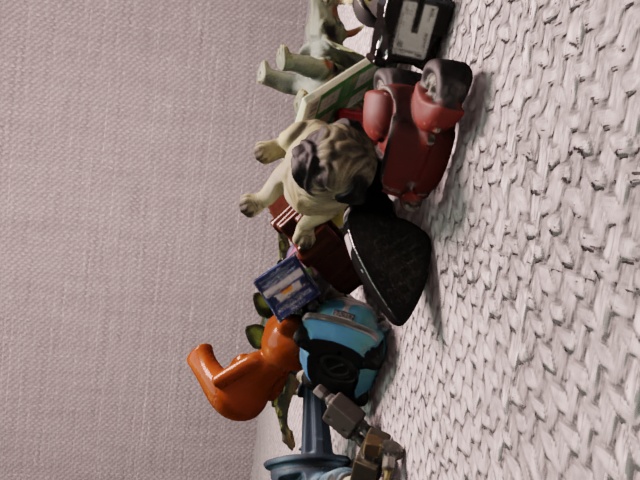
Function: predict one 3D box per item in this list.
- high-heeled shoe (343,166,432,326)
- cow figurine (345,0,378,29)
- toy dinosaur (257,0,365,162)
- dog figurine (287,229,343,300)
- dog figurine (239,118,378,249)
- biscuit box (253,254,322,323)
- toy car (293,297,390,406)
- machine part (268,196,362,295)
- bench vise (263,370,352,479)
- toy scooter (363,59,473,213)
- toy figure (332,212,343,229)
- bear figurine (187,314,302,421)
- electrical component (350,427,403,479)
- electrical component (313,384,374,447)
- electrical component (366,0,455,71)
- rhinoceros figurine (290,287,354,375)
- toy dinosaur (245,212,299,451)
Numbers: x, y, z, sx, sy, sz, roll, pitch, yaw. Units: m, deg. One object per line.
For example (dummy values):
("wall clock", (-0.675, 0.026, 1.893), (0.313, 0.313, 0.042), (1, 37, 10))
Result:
("high-heeled shoe", (0.062, 0.019, 0.599), (0.145, 0.086, 0.249), (98, 177, -47))
("cow figurine", (0.075, -0.302, 0.678), (0.167, 0.098, 0.068), (-99, 12, -61))
("toy dinosaur", (0.021, -0.209, 0.856), (0.131, 0.192, 0.405), (-45, 53, 54))
("dog figurine", (-0.009, 0.010, 0.938), (0.191, 0.109, 0.219), (-9, -69, -73))
("dog figurine", (0.012, -0.092, 0.569), (0.190, 0.121, 0.172), (-33, 41, 57))
("biscuit box", (-0.046, 0.060, 0.709), (0.059, 0.063, 0.202), (56, 174, 0))
("toy car", (0.034, 0.127, 0.670), (0.161, 0.109, 0.103), (89, -158, -43))
("machine part", (-0.002, -0.002, 0.747), (0.056, 0.179, 0.179), (-42, 16, 6))
("bench vise", (-0.006, 0.286, 0.724), (0.223, 0.129, 0.241), (113, 157, -56))
("toy scooter", (0.086, -0.101, 0.529), (0.184, 0.075, 0.135), (-129, 46, -73))
("toy figure", (0.010, -0.099, 0.894), (0.082, 0.089, 0.180), (-17, 58, 33))
("bear figurine", (-0.082, 0.159, 0.763), (0.196, 0.120, 0.132), (-52, 44, 16))
("electrical component", (0.058, 0.247, 0.564), (0.078, 0.045, 0.102), (-25, -52, -66))
("electrical component", (0.028, 0.215, 0.653), (0.021, 0.094, 0.063), (-43, -17, -34))
("electrical component", (0.096, -0.236, 0.555), (0.048, 0.075, 0.119), (-102, 17, -62))
("rhinoceros figurine", (-0.002, 0.145, 0.815), (0.073, 0.112, 0.190), (-46, -24, -46))
("toy dinosaur", (-0.072, 0.175, 1.069), (0.198, 0.105, 0.471), (30, -124, -73))
